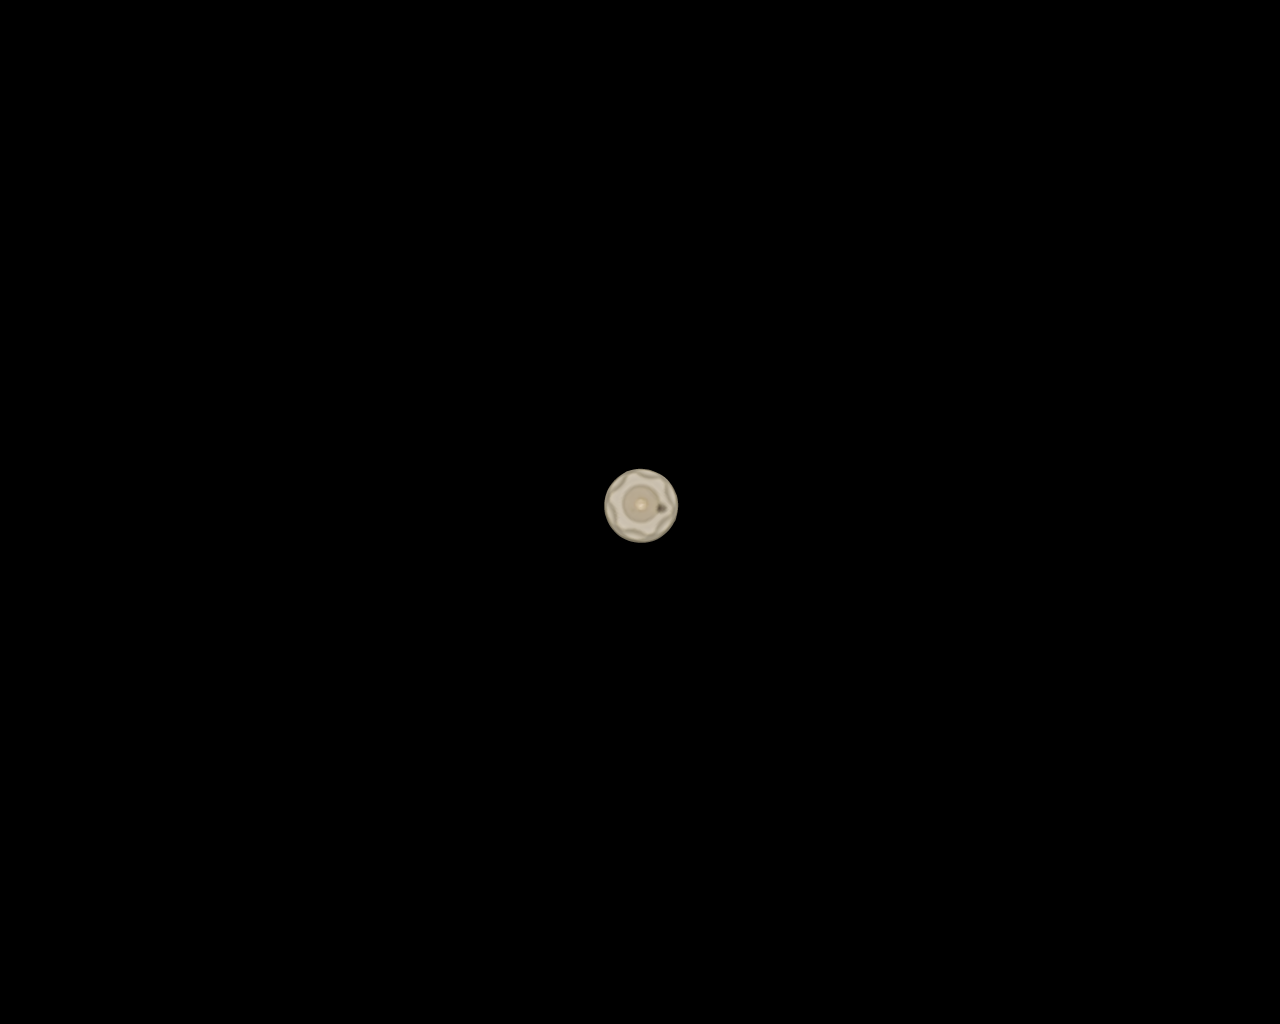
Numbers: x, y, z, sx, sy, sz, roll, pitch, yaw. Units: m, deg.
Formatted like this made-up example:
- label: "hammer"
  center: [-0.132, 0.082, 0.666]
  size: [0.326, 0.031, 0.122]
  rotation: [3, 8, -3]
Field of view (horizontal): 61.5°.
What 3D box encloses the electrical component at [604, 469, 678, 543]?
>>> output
- label: "electrical component"
  center: [0.001, -0.003, 0.650]
  size: [0.043, 0.043, 0.062]
  rotation: [0, -4, 0]
